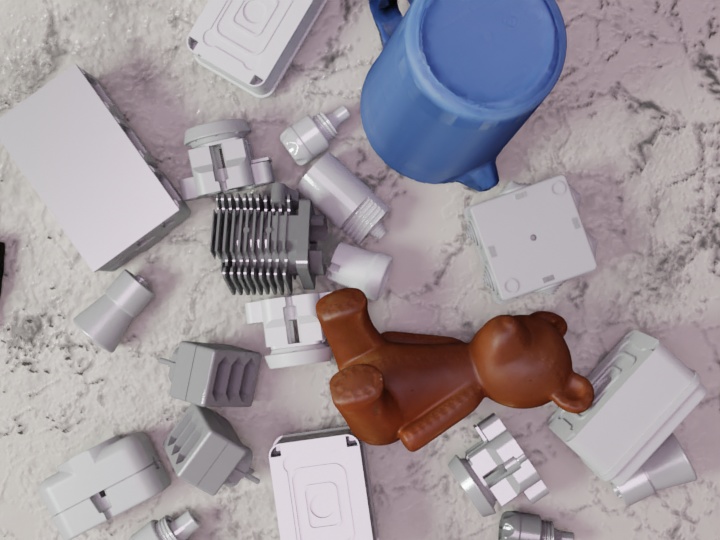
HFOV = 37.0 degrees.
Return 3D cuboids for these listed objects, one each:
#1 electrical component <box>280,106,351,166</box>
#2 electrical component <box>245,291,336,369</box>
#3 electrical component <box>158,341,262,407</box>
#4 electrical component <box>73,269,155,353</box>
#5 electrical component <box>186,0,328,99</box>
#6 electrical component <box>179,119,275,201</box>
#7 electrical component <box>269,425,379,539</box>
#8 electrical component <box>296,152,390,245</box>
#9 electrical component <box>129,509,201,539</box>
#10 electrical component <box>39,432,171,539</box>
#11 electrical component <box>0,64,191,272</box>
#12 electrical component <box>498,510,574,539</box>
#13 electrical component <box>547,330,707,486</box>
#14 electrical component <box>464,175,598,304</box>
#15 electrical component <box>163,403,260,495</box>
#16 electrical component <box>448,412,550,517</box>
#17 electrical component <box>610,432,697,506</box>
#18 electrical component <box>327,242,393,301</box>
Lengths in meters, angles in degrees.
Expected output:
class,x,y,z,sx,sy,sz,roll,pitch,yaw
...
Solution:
class,x,y,z,sx,sy,sz,roll,pitch,yaw
electrical component,-0.036,-0.118,0.916,0.061,0.035,0.035,-36,87,-1
electrical component,-0.053,0.051,0.902,0.078,0.058,0.057,-8,86,2
electrical component,-0.135,0.084,0.905,0.077,0.066,0.047,11,90,32
electrical component,-0.207,0.032,0.918,0.044,0.044,0.065,40,86,3
electrical component,-0.085,-0.211,0.908,0.078,0.057,0.113,31,90,3
electrical component,-0.116,-0.094,0.908,0.078,0.058,0.057,-12,91,3
electrical component,-0.029,0.191,0.897,0.078,0.057,0.113,-8,88,3
electrical component,-0.010,-0.056,0.908,0.081,0.043,0.043,42,91,3
electrical component,-0.164,0.228,0.910,0.062,0.043,0.043,-38,87,0
electrical component,-0.217,0.178,0.908,0.095,0.054,0.059,-28,88,2
electrical component,-0.224,-0.083,0.910,0.089,0.062,0.150,-36,87,1
electrical component,0.148,0.221,0.900,0.061,0.035,0.035,7,89,0
electrical component,0.216,0.112,0.874,0.057,0.078,0.113,42,91,-6
electrical component,0.143,-0.026,0.898,0.100,0.048,0.099,-19,88,2
electrical component,-0.116,0.157,0.902,0.077,0.066,0.047,36,91,-26
electrical component,0.110,0.167,0.891,0.057,0.058,0.078,-34,87,-1
electrical component,0.240,0.168,0.894,0.065,0.044,0.044,-28,88,7
electrical component,0.000,0.000,0.909,0.046,0.040,0.040,20,90,8
